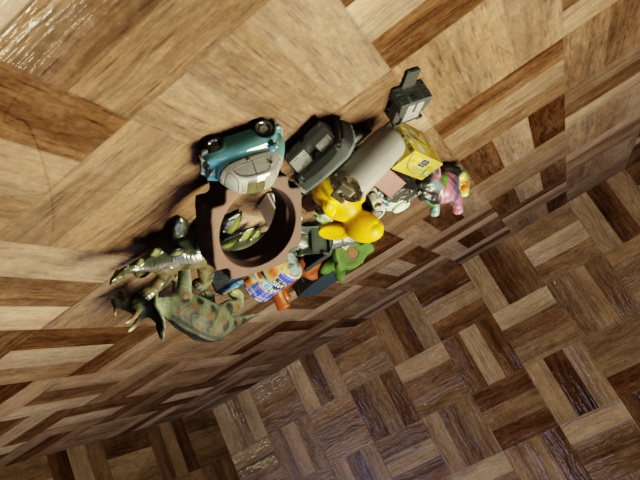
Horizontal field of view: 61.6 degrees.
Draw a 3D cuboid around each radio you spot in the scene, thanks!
[{"bbox_3d":[0.012,0.110,1.834,0.131,0.073,0.229,-2,148,-50],"label":"radio"}]

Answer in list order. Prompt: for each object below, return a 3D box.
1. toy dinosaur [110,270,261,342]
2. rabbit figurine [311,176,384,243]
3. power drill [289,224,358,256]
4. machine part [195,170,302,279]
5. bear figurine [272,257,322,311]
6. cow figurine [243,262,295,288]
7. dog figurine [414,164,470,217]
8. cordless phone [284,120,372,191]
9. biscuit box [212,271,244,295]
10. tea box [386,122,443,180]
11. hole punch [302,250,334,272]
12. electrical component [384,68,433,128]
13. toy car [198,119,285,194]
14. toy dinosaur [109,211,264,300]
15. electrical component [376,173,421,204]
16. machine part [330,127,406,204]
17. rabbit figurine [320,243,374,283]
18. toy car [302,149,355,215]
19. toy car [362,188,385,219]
[{"bbox_3d":[-0.300,0.187,1.331,0.404,0.192,0.131,29,140,-33],"label":"toy dinosaur"},{"bbox_3d":[0.057,-0.058,1.146,0.122,0.173,0.162,-42,180,-45],"label":"rabbit figurine"},{"bbox_3d":[-0.003,-0.004,1.367,0.232,0.086,0.207,-4,-174,1],"label":"power drill"},{"bbox_3d":[-0.140,-0.038,1.065,0.201,0.087,0.200,-17,123,-30],"label":"machine part"},{"bbox_3d":[-0.065,0.115,1.666,0.196,0.131,0.120,-24,-169,1],"label":"bear figurine"},{"bbox_3d":[-0.144,0.056,1.335,0.127,0.085,0.195,-32,-157,-10],"label":"cow figurine"},{"bbox_3d":[0.325,-0.166,1.476,0.109,0.191,0.219,3,153,36],"label":"dog figurine"},{"bbox_3d":[0.026,-0.181,1.084,0.146,0.089,0.184,-39,177,30],"label":"cordless phone"},{"bbox_3d":[-0.201,0.076,1.460,0.203,0.063,0.059,-28,162,4],"label":"biscuit box"},{"bbox_3d":[0.201,-0.202,1.217,0.068,0.098,0.169,-36,158,25],"label":"tea box"},{"bbox_3d":[-0.020,0.013,1.537,0.142,0.092,0.116,-39,-171,23],"label":"hole punch"},{"bbox_3d":[0.178,-0.280,1.055,0.075,0.048,0.119,-22,162,-19],"label":"electrical component"},{"bbox_3d":[-0.125,-0.134,0.941,0.162,0.103,0.109,-21,160,-23],"label":"toy car"},{"bbox_3d":[-0.248,0.022,1.192,0.471,0.105,0.198,-18,157,-50],"label":"toy dinosaur"},{"bbox_3d":[0.174,-0.148,1.295,0.058,0.115,0.134,-40,160,27],"label":"electrical component"},{"bbox_3d":[0.096,-0.152,1.068,0.243,0.079,0.079,-47,173,-32],"label":"machine part"},{"bbox_3d":[0.076,0.049,1.650,0.159,0.121,0.170,-64,-171,-5],"label":"rabbit figurine"},{"bbox_3d":[0.041,-0.133,1.228,0.202,0.053,0.089,-31,133,14],"label":"toy car"},{"bbox_3d":[0.141,-0.079,1.500,0.056,0.073,0.201,-19,161,-12],"label":"toy car"}]
